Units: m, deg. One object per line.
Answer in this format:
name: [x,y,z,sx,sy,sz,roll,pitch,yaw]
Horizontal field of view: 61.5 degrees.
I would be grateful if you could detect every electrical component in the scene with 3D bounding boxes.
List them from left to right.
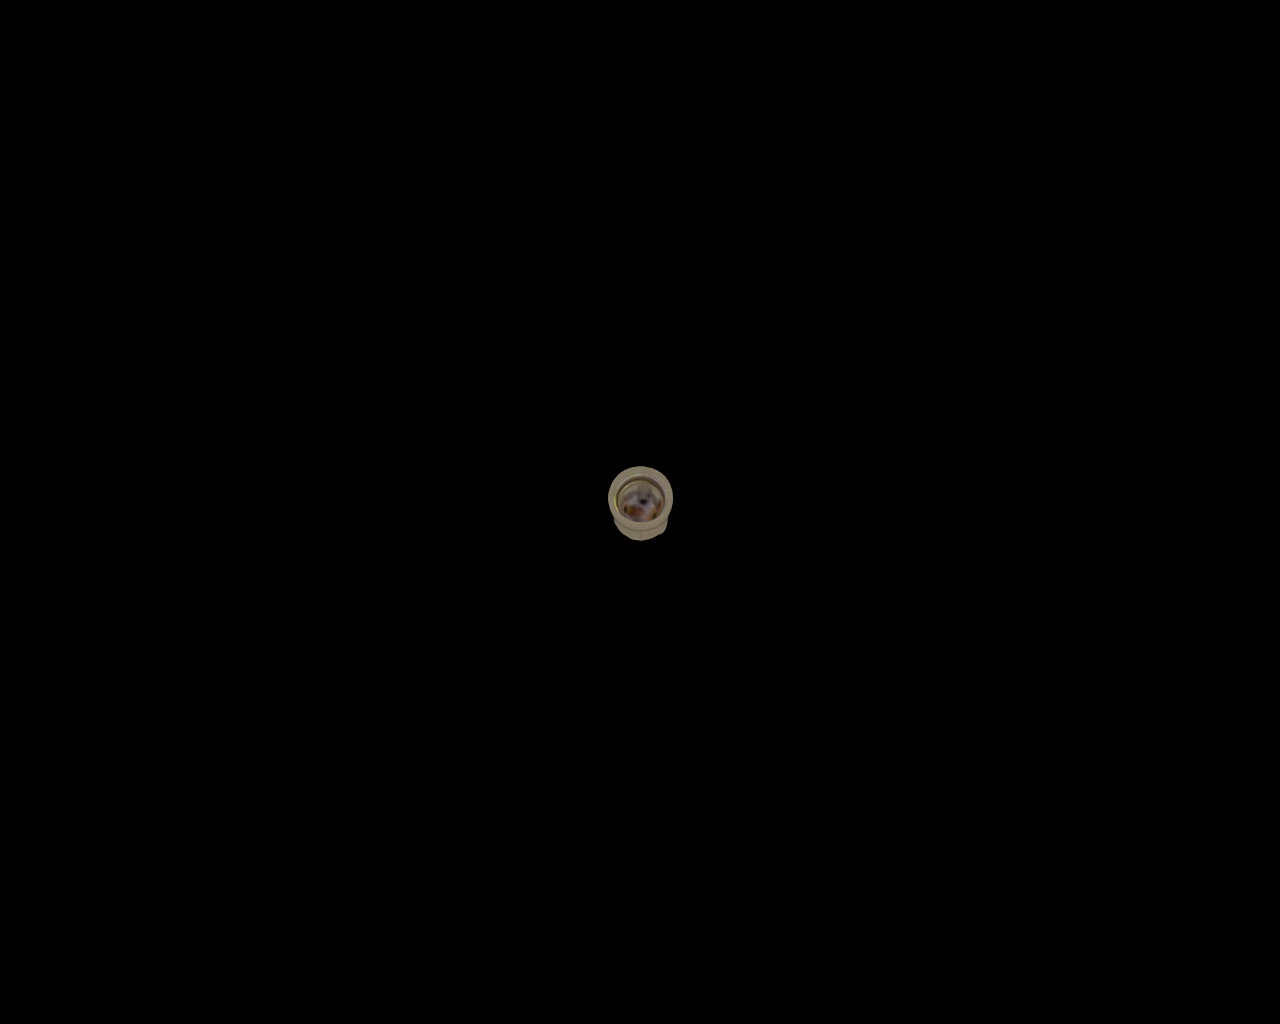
electrical component: [0.001,-0.003,0.650,0.040,0.040,0.046,0,-20,0]
